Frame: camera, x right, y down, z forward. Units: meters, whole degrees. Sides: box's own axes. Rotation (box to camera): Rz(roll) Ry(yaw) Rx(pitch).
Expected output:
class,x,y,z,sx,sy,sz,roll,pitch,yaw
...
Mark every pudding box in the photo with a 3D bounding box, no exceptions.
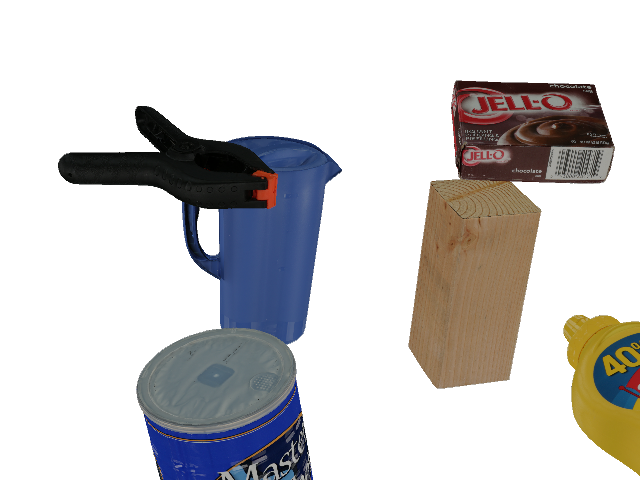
class,x,y,z,sx,sy,sz,roll,pitch,yaw
pudding box,0.158,-0.084,0.812,0.113,0.039,0.090,3,40,0

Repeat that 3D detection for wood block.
class,x,y,z,sx,sy,sz,roll,pitch,yaw
wood block,0.160,0.045,1.140,0.090,0.206,0.090,-4,29,-16

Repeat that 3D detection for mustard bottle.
class,x,y,z,sx,sy,sz,roll,pitch,yaw
mustard bottle,0.201,0.097,0.610,0.096,0.058,0.192,-17,32,-17

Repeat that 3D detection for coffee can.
class,x,y,z,sx,sy,sz,roll,pitch,yaw
coffee can,-0.058,0.144,0.712,0.103,0.140,0.103,-6,30,3

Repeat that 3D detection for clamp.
class,x,y,z,sx,sy,sz,roll,pitch,yaw
clamp,-0.118,-0.057,0.846,0.172,0.039,0.120,21,43,29

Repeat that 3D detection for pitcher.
class,x,y,z,sx,sy,sz,roll,pitch,yaw
pitcher,-0.074,0.002,1.293,0.149,0.243,0.144,17,25,28
